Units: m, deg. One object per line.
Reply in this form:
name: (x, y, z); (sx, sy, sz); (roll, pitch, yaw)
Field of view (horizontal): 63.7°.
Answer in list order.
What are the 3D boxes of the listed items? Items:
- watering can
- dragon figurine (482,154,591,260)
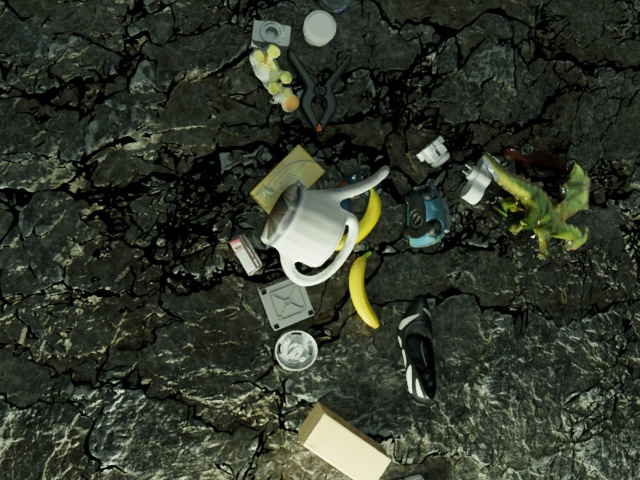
watering can: (0.004, -0.060, 1.197); (0.223, 0.346, 0.105); (27, 5, -24)
dragon figurine: (0.592, -0.111, 1.340); (0.244, 0.404, 0.123); (-36, 24, -7)
